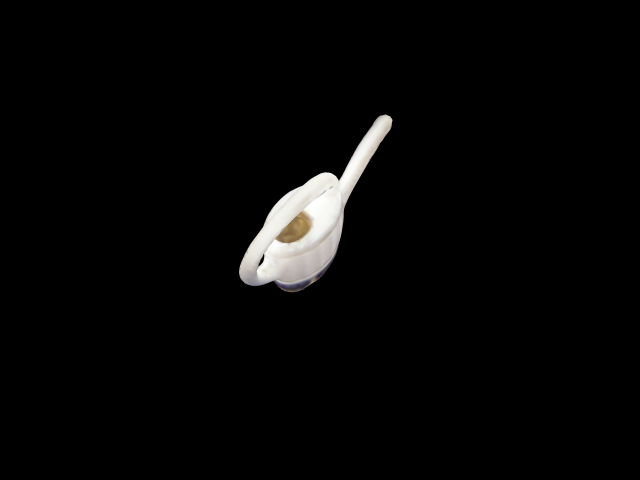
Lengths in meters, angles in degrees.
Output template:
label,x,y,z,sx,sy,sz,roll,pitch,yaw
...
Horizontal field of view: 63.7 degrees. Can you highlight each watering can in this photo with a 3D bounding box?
label,x,y,z,sx,sy,sz,roll,pitch,yaw
watering can,0.003,-0.043,0.850,0.105,0.352,0.220,38,-21,17
